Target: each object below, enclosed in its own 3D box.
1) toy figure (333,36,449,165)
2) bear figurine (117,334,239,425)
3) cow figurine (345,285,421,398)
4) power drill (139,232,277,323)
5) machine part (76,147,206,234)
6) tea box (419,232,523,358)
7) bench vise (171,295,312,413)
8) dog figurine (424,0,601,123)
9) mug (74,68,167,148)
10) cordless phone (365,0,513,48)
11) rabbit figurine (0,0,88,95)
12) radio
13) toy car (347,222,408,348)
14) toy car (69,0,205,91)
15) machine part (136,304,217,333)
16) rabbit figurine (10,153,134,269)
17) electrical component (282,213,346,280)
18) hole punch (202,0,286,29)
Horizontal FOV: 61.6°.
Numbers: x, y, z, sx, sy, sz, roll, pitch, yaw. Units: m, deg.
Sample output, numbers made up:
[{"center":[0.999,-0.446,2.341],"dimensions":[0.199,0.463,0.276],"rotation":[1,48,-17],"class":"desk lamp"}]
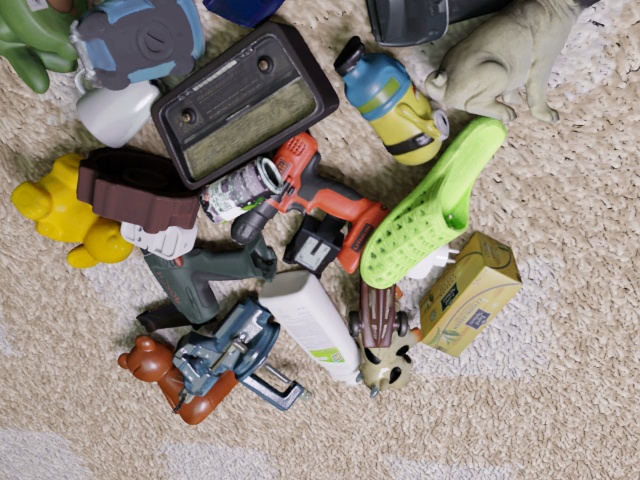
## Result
[{"center":[0.089,-0.173,0.689],"dimensions":[0.180,0.082,0.089],"rotation":[37,140,-22],"class":"toy figure"},{"center":[-0.269,0.248,1.012],"dimensions":[0.196,0.132,0.120],"rotation":[44,119,3],"class":"bear figurine"},{"center":[0.100,0.169,0.877],"dimensions":[0.127,0.086,0.194],"rotation":[-33,118,-11],"class":"cow figurine"},{"center":[-0.185,0.018,0.853],"dimensions":[0.207,0.086,0.231],"rotation":[-16,108,13],"class":"power drill"},{"center":[-0.247,-0.073,0.750],"dimensions":[0.179,0.179,0.056],"rotation":[20,112,-3],"class":"machine part"},{"center":[0.223,0.085,0.819],"dimensions":[0.068,0.098,0.169],"rotation":[26,121,-8],"class":"tea box"},{"center":[-0.125,0.224,0.925],"dimensions":[0.240,0.129,0.223],"rotation":[39,81,-12],"class":"bench vise"},{"center":[0.215,-0.239,0.596],"dimensions":[0.172,0.121,0.190],"rotation":[-8,123,-27],"class":"dog figurine"},{"center":[-0.273,-0.199,0.739],"dimensions":[0.107,0.081,0.109],"rotation":[-31,107,13],"class":"mug"},{"center":[0.140,-0.306,0.608],"dimensions":[0.184,0.089,0.146],"rotation":[-14,119,5],"class":"cordless phone"},{"center":[-0.381,-0.282,0.698],"dimensions":[0.170,0.121,0.158],"rotation":[-1,131,31],"class":"rabbit figurine"},{"center":[-0.103,-0.173,0.704],"dimensions":[0.230,0.073,0.131],"rotation":[-26,95,23],"class":"radio"},{"center":[0.086,0.058,0.794],"dimensions":[0.089,0.053,0.202],"rotation":[2,83,-8],"class":"toy car"},{"center":[-0.234,-0.252,0.673],"dimensions":[0.103,0.162,0.109],"rotation":[30,144,46],"class":"toy car"},{"center":[-0.259,0.135,0.967],"dimensions":[0.139,0.039,0.084],"rotation":[-13,124,15],"class":"machine part"},{"center":[-0.362,-0.018,0.823],"dimensions":[0.173,0.122,0.162],"rotation":[34,141,6],"class":"rabbit figurine"},{"center":[-0.002,-0.003,0.830],"dimensions":[0.075,0.048,0.119],"rotation":[26,122,-7],"class":"electrical component"},{"center":[-0.074,-0.302,0.607],"dimensions":[0.115,0.092,0.142],"rotation":[16,128,-45],"class":"hole punch"}]
